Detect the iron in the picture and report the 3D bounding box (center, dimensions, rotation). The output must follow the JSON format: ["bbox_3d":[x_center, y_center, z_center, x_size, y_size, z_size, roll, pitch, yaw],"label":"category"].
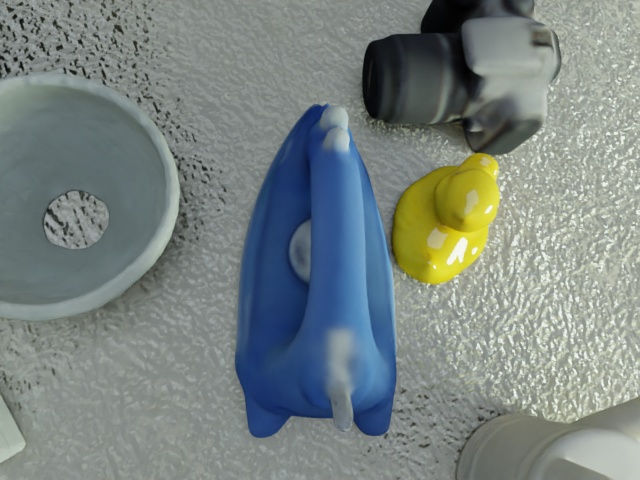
[{"bbox_3d":[0.004,0.001,0.383,0.119,0.141,0.258,1,77,-8],"label":"iron"}]

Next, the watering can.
[{"bbox_3d":[0.166,0.156,0.345,0.101,0.194,0.173,21,76,-3],"label":"watering can"}]

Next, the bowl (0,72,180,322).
[{"bbox_3d":[-0.180,-0.024,0.397,0.167,0.074,0.167,2,77,-8],"label":"bowl"}]

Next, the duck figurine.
[{"bbox_3d":[0.101,-0.019,0.430,0.077,0.086,0.105,30,75,0],"label":"duck figurine"}]

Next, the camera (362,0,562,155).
[{"bbox_3d":[0.105,-0.147,0.452,0.137,0.100,0.143,-3,78,-9],"label":"camera"}]
